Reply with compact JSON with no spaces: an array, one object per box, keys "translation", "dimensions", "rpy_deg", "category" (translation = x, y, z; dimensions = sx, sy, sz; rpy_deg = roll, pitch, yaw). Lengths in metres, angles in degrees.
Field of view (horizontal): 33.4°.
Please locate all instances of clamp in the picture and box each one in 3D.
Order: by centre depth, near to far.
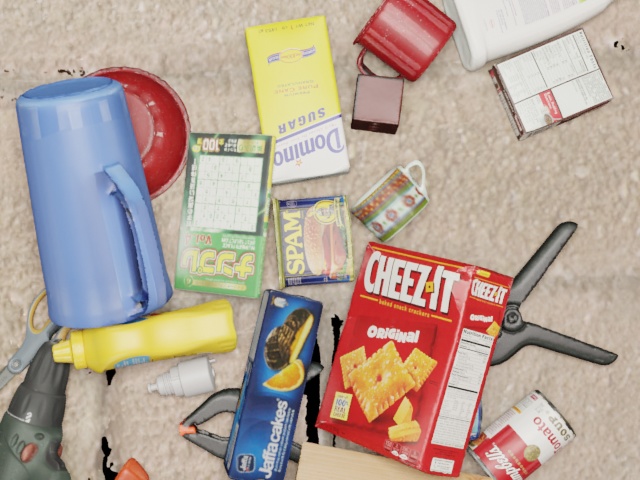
[{"translation":[-0.067,0.210,1.177],"dimensions":[0.171,0.039,0.120],"rpy_deg":[-14,83,-1],"category":"clamp"},{"translation":[0.219,0.092,1.183],"dimensions":[0.210,0.036,0.164],"rpy_deg":[-24,88,1],"category":"clamp"}]

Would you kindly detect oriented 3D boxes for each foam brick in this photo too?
[{"translation":[0.062,-0.149,1.175],"dimensions":[0.053,0.078,0.051],"rpy_deg":[7,88,2],"category":"foam brick"}]

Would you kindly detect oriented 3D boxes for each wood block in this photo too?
[{"translation":[0.071,0.288,1.104],"dimensions":[0.206,0.090,0.090],"rpy_deg":[11,115,0],"category":"wood block"}]

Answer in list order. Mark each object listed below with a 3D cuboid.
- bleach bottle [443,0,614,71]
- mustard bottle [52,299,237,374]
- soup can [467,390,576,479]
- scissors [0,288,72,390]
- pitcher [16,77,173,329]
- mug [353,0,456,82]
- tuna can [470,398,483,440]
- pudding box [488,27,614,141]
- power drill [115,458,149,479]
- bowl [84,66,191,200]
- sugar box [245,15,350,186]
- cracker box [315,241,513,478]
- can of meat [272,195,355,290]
[{"translation":[0.270,-0.274,1.190],"dimensions":[0.250,0.068,0.102],"rpy_deg":[-18,89,-3],"category":"bleach bottle"},{"translation":[-0.187,0.106,1.139],"dimensions":[0.191,0.096,0.058],"rpy_deg":[-9,87,-10],"category":"mustard bottle"},{"translation":[0.218,0.220,1.162],"dimensions":[0.102,0.068,0.068],"rpy_deg":[-39,88,-3],"category":"soup can"},{"translation":[-0.317,0.142,1.190],"dimensions":[0.096,0.016,0.202],"rpy_deg":[29,88,1],"category":"scissors"},{"translation":[-0.229,-0.038,1.095],"dimensions":[0.149,0.145,0.243],"rpy_deg":[-5,110,8],"category":"pitcher"},{"translation":[0.089,-0.220,1.179],"dimensions":[0.081,0.093,0.117],"rpy_deg":[37,118,-4],"category":"mug"},{"translation":[0.152,0.174,1.155],"dimensions":[0.033,0.086,0.086],"rpy_deg":[-2,87,-2],"category":"tuna can"},{"translation":[0.259,-0.175,1.196],"dimensions":[0.113,0.039,0.090],"rpy_deg":[-22,86,-3],"category":"pudding box"},{"translation":[-0.148,0.318,1.161],"dimensions":[0.187,0.057,0.184],"rpy_deg":[32,88,1],"category":"power drill"},{"translation":[-0.225,-0.118,1.183],"dimensions":[0.162,0.055,0.162],"rpy_deg":[0,87,-1],"category":"bowl"},{"translation":[-0.025,-0.154,1.190],"dimensions":[0.093,0.048,0.176],"rpy_deg":[-10,86,0],"category":"sugar box"},{"translation":[0.094,0.120,1.119],"dimensions":[0.072,0.164,0.214],"rpy_deg":[17,87,-41],"category":"cracker box"},{"translation":[-0.008,0.002,1.178],"dimensions":[0.084,0.057,0.102],"rpy_deg":[-4,87,-3],"category":"can of meat"}]
